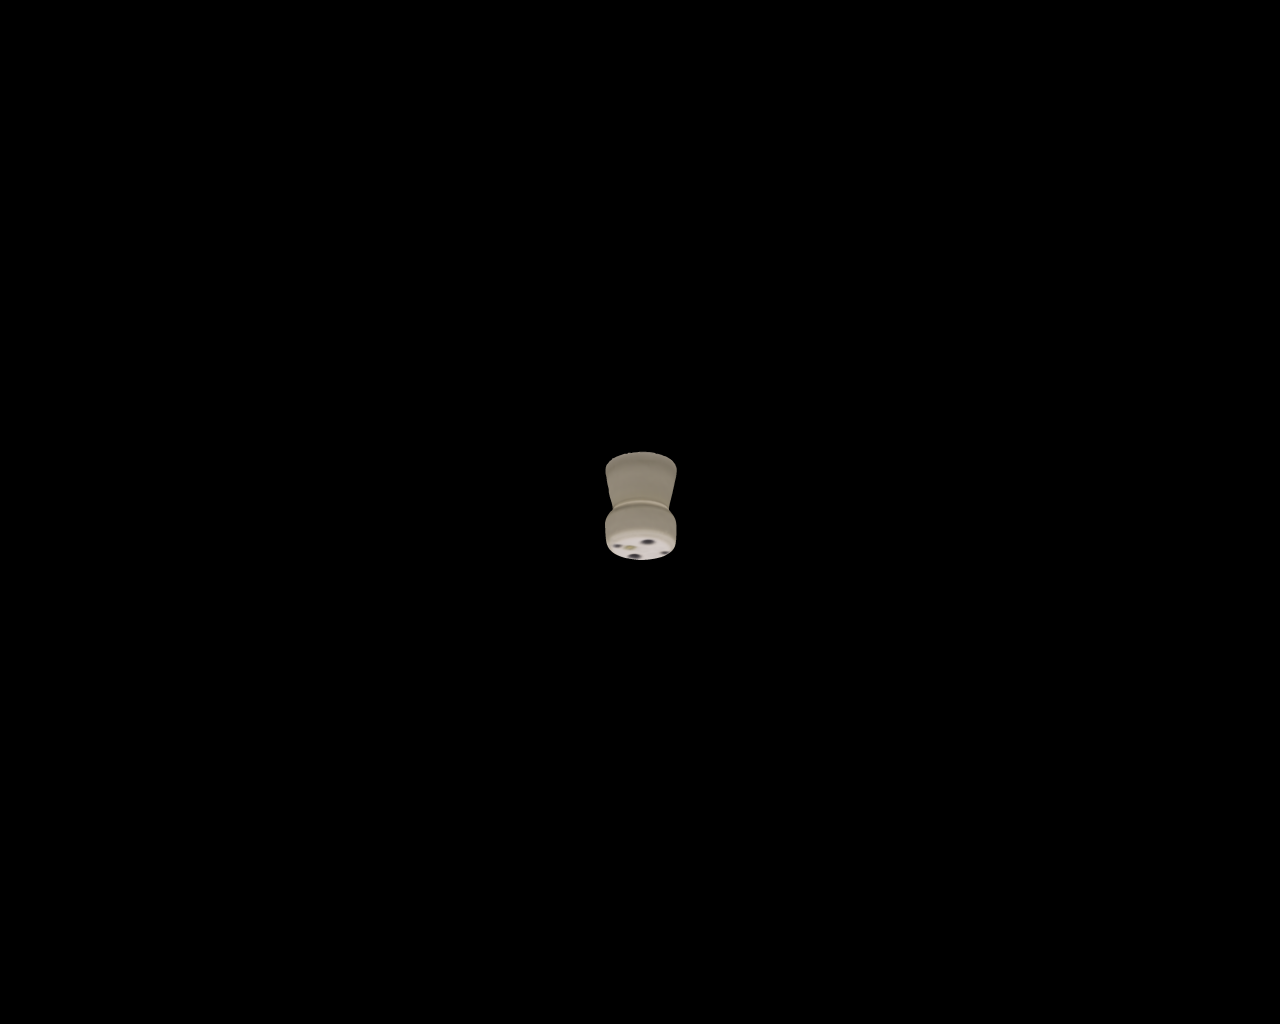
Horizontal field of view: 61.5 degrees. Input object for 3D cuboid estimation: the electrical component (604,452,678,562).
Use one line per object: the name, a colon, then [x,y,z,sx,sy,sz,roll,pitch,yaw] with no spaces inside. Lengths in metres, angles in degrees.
electrical component: [0.001,-0.003,0.650,0.045,0.055,0.044,0,-24,0]
